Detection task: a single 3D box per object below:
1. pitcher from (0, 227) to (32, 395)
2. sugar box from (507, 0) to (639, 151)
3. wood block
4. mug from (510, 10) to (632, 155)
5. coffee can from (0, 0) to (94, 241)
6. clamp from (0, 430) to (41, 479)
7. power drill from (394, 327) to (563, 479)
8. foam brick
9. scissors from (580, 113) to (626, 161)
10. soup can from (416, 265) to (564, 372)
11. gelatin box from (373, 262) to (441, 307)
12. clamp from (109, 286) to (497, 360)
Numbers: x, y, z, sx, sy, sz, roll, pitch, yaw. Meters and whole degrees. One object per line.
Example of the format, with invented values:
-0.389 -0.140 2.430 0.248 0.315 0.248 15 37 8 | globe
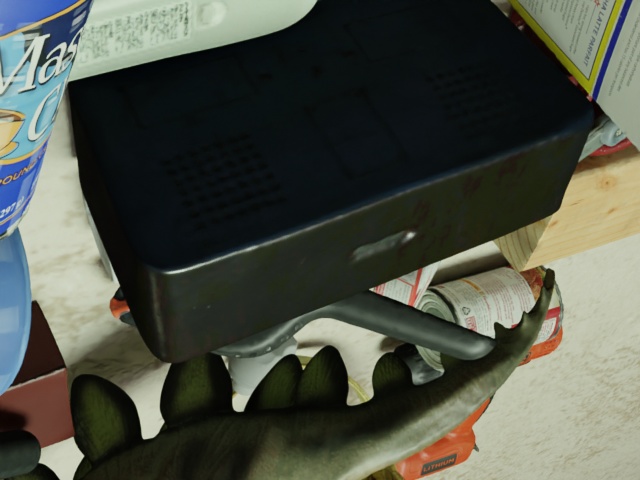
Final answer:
-0.234 0.029 0.400 0.242 0.149 0.145 -5 141 -43 | pitcher
0.141 -0.118 0.492 0.048 0.176 0.093 -20 146 -20 | sugar box
0.203 -0.062 0.710 0.205 0.091 0.090 -16 145 -26 | wood block
0.151 -0.107 0.608 0.117 0.081 0.093 -14 144 -28 | mug
-0.136 -0.076 0.374 0.102 0.103 0.140 -6 140 -37 | coffee can
-0.188 0.110 0.514 0.120 0.039 0.172 -18 174 -25 | clamp
0.110 0.138 0.939 0.184 0.057 0.188 -9 142 -34 | power drill
-0.175 0.083 0.612 0.052 0.051 0.078 -18 146 -22 | foam brick
0.176 -0.062 0.595 0.202 0.016 0.096 -43 146 16 | scissors
0.130 0.059 0.835 0.102 0.068 0.069 -14 144 -28 | soup can
0.063 0.003 0.702 0.073 0.030 0.089 -58 165 -34 | gelatin box
-0.016 0.000 0.602 0.210 0.164 0.036 -9 176 0 | clamp
